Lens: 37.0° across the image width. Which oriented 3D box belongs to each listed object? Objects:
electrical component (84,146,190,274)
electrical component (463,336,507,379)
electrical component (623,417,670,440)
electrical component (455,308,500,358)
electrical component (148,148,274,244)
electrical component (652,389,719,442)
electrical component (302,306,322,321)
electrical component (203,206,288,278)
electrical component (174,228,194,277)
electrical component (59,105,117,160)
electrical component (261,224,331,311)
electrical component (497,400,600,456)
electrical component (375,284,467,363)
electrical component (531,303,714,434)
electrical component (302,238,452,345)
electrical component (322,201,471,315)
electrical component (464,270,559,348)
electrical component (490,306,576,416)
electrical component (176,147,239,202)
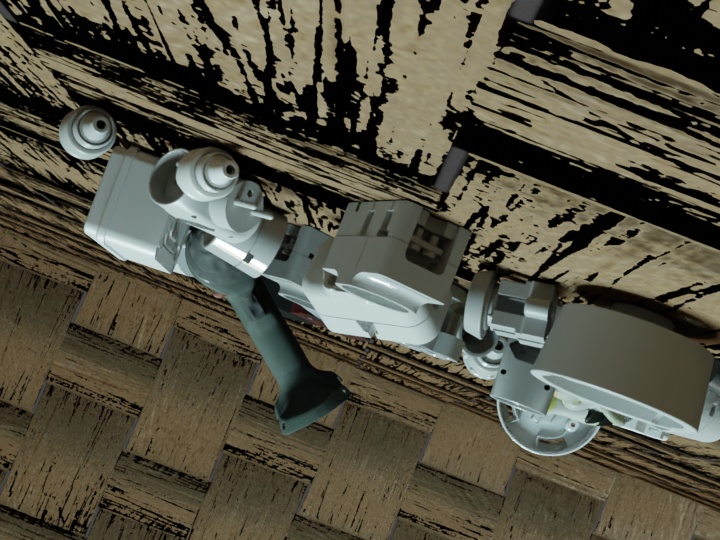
[{"bbox_3d":[-0.170,-0.046,0.850,0.057,0.078,0.113,19,172,0],"label":"electrical component"},{"bbox_3d":[0.125,0.076,1.019,0.048,0.048,0.062,22,165,1],"label":"electrical component"},{"bbox_3d":[0.269,0.135,1.034,0.064,0.042,0.081,26,172,-40],"label":"electrical component"},{"bbox_3d":[0.087,0.048,0.939,0.044,0.044,0.065,26,176,-28],"label":"electrical component"},{"bbox_3d":[-0.095,-0.048,0.757,0.079,0.043,0.077,16,170,37],"label":"electrical component"},{"bbox_3d":[0.245,0.097,0.792,0.047,0.055,0.055,22,174,-31],"label":"electrical component"},{"bbox_3d":[-0.030,0.021,1.021,0.055,0.055,0.047,15,166,42],"label":"electrical component"},{"bbox_3d":[-0.091,-0.029,0.845,0.047,0.055,0.055,28,171,-19],"label":"electrical component"},{"bbox_3d":[-0.205,-0.033,1.139,0.074,0.052,0.138,14,170,44],"label":"electrical component"},{"bbox_3d":[-0.178,-0.092,0.713,0.035,0.035,0.061,25,169,-23],"label":"electrical component"},{"bbox_3d":[-0.033,0.004,0.901,0.089,0.055,0.050,27,171,-36],"label":"electrical component"},{"bbox_3d":[0.180,0.125,1.018,0.099,0.099,0.064,21,178,8],"label":"electrical component"},{"bbox_3d":[0.053,0.036,0.879,0.078,0.057,0.058,17,171,31],"label":"electrical component"},{"bbox_3d":[0.169,0.055,0.678,0.108,0.060,0.108,21,172,3],"label":"electrical component"},{"bbox_3d":[0.011,0.012,0.771,0.095,0.053,0.059,7,147,30],"label":"electrical component"},{"bbox_3d":[0.020,-0.007,0.673,0.050,0.055,0.089,25,172,-24],"label":"electrical component"},{"bbox_3d":[0.102,0.027,0.728,0.055,0.048,0.066,12,170,16],"label":"electrical component"},{"bbox_3d":[0.145,0.070,0.783,0.079,0.077,0.043,19,172,14],"label":"electrical component"},{"bbox_3d":[-0.094,-0.062,0.690,0.035,0.035,0.061,25,169,-26],"label":"electrical component"}]
